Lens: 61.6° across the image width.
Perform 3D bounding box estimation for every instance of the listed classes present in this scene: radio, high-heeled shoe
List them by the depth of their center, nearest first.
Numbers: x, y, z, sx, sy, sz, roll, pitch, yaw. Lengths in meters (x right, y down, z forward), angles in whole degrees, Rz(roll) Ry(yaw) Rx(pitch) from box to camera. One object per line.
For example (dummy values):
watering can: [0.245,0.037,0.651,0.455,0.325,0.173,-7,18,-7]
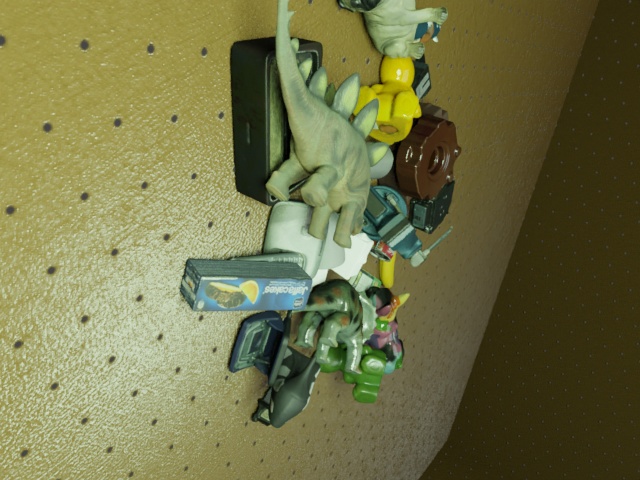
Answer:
radio: [-0.061,-0.179,0.797,0.131,0.073,0.229,-34,139,-43]
high-heeled shoe: [-0.065,0.285,1.045,0.145,0.086,0.248,-58,-176,-17]

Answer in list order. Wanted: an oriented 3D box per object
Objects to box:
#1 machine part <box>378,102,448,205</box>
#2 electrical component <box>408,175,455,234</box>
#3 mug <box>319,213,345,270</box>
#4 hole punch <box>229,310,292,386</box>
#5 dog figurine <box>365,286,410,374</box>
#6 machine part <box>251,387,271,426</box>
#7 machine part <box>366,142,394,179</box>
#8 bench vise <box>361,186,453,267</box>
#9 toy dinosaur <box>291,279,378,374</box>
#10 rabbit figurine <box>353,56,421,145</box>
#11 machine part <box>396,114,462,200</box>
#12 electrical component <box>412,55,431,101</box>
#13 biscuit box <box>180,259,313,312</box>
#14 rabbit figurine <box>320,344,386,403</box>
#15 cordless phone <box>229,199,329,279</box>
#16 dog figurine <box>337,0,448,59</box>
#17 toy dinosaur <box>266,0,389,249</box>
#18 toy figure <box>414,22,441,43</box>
machine part: [0.212,-0.198,1.233,0.201,0.087,0.200,-49,147,-26]
electrical component: [0.257,-0.084,1.246,0.134,0.058,0.114,-41,141,-39]
mug: [-0.002,-0.003,1.032,0.109,0.081,0.107,-24,118,-47]
hole punch: [-0.108,0.195,1.006,0.116,0.092,0.142,-78,-177,-78]
dog figurine: [0.167,0.219,1.354,0.108,0.192,0.219,-23,156,-33]
machine part: [-0.093,0.338,1.171,0.139,0.039,0.084,-57,142,-12]
machine part: [0.072,-0.154,1.040,0.243,0.079,0.079,-14,122,-57]
bench vise: [0.154,-0.032,1.156,0.129,0.224,0.240,-52,166,2]
toy dinosaur: [0.035,0.150,1.107,0.404,0.131,0.192,71,29,-58]
rabbit figurine: [0.149,-0.281,1.042,0.162,0.122,0.173,33,63,-61]
machine part: [0.229,-0.170,1.128,0.179,0.056,0.179,-26,128,-40]
electrical component: [0.210,-0.346,1.159,0.119,0.048,0.074,-53,150,-19]
biscuit box: [-0.110,0.071,0.841,0.202,0.063,0.059,4,112,-36]
rabbit figurine: [0.069,0.283,1.285,0.159,0.170,0.121,-67,170,-64]
cordless phone: [-0.080,0.005,0.907,0.184,0.089,0.146,-7,118,-44]
dog figurine: [0.091,-0.384,0.912,0.190,0.121,0.172,-1,147,-27]
toy dinosaur: [0.009,-0.133,0.778,0.198,0.105,0.470,-64,154,-18]
toy figure: [0.196,-0.425,1.066,0.154,0.058,0.064,-26,139,-57]
